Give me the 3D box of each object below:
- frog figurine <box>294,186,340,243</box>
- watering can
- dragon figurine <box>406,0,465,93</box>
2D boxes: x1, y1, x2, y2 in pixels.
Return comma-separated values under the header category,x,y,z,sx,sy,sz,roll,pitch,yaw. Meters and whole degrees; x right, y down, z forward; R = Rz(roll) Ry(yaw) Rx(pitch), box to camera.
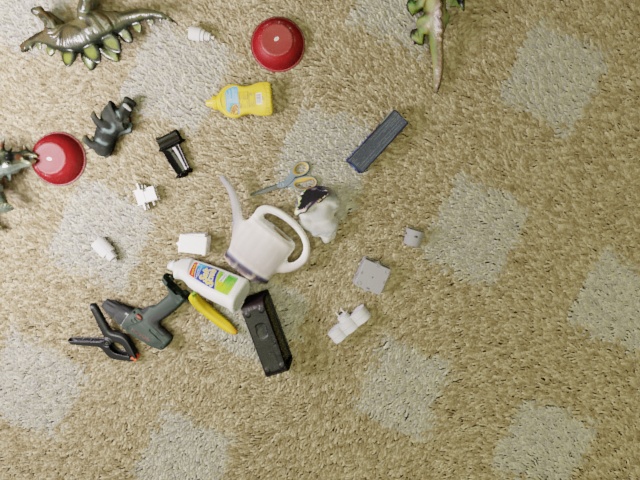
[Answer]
category,x,y,z,sx,sy,sz,roll,pitch,yaw
frog figurine,0.005,-0.076,1.508,0.138,0.124,0.156,-43,130,-5
watering can,-0.197,-0.013,1.492,0.347,0.104,0.224,37,94,-3
dragon figurine,0.330,-0.626,1.397,0.122,0.243,0.410,-10,92,-4
